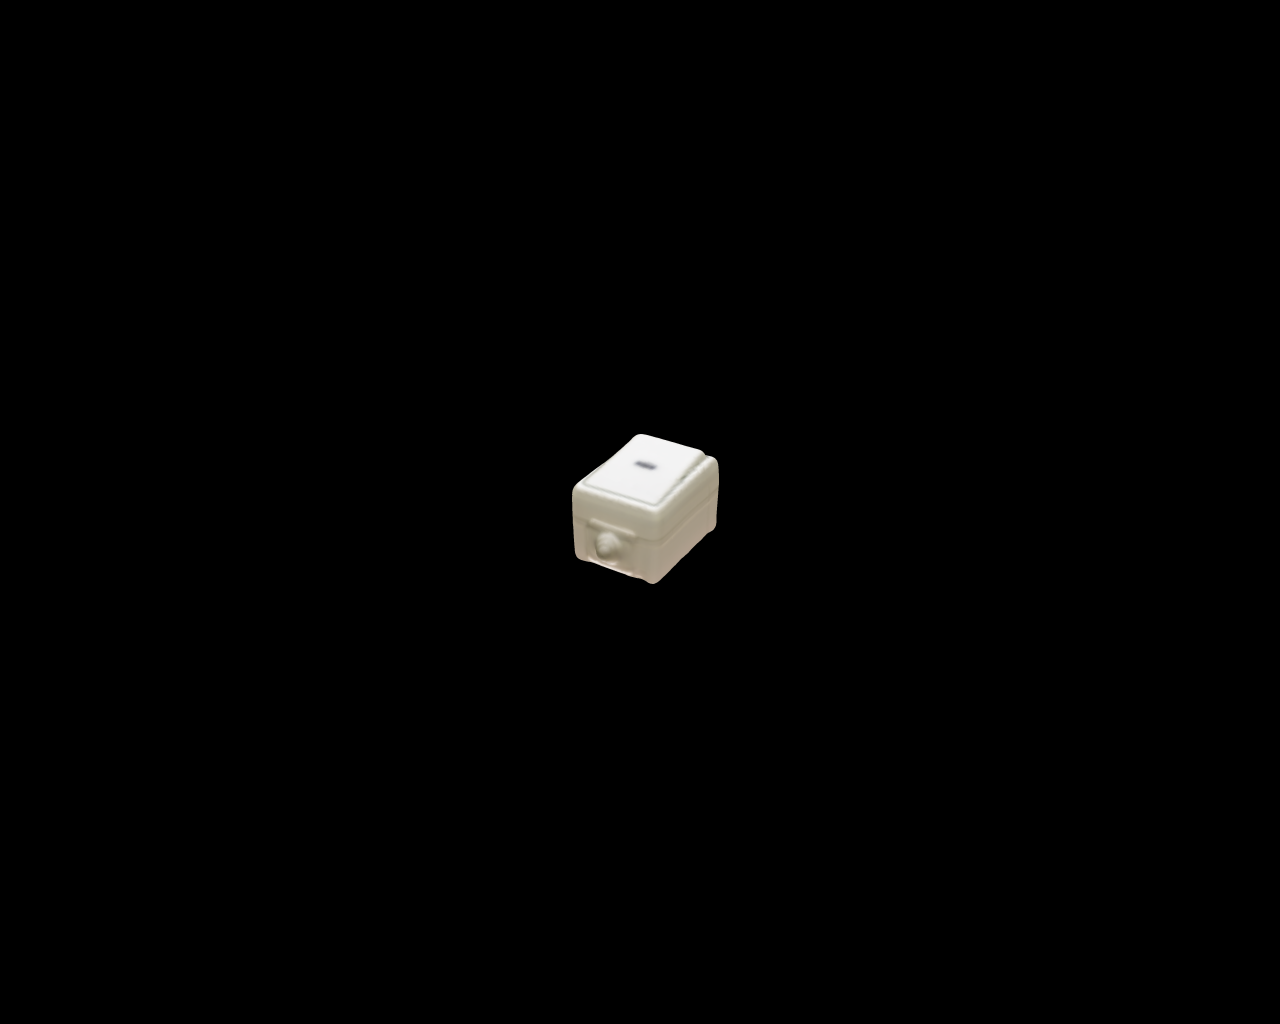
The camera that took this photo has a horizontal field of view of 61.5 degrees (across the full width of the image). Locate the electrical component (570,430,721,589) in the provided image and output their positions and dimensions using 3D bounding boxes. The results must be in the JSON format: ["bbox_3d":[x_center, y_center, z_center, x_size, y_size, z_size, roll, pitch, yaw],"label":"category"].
[{"bbox_3d":[0.001,-0.003,0.650,0.062,0.061,0.096,18,36,27],"label":"electrical component"}]
